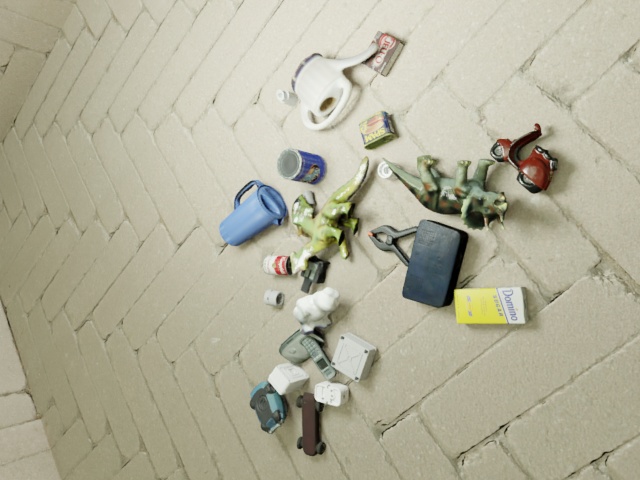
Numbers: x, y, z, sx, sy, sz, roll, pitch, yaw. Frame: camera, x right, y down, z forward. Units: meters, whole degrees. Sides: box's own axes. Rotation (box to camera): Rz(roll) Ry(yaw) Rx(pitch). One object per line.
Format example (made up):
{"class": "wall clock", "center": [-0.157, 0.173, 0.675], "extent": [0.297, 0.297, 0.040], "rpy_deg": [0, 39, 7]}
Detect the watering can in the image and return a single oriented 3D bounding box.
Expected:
{"class": "watering can", "center": [0.032, -0.517, 1.640], "extent": [0.104, 0.228, 0.342], "rpy_deg": [1, -47, -52]}

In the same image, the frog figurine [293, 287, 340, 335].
{"class": "frog figurine", "center": [-0.009, 0.199, 1.598], "extent": [0.125, 0.137, 0.156], "rpy_deg": [-117, 36, -52]}

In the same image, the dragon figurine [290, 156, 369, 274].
{"class": "dragon figurine", "center": [0.005, -0.081, 1.615], "extent": [0.121, 0.244, 0.411], "rpy_deg": [20, -94, -60]}
